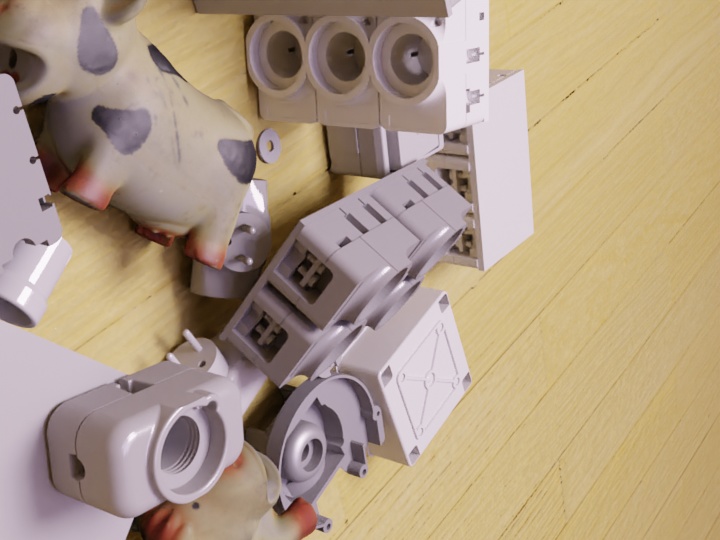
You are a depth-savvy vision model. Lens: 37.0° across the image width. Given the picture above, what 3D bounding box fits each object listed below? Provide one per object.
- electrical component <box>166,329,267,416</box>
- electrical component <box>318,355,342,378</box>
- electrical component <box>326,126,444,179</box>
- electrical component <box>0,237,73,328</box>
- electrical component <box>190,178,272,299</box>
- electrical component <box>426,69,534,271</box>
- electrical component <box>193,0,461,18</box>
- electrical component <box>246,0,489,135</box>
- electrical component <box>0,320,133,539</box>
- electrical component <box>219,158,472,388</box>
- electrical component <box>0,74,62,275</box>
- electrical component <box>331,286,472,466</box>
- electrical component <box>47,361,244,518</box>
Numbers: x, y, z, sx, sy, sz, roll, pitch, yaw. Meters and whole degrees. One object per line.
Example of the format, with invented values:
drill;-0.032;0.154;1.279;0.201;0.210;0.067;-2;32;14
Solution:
electrical component;-0.101;0.071;0.701;0.077;0.044;0.079;-58;139;-27
electrical component;-0.041;0.057;0.779;0.040;0.046;0.040;-19;114;-51
electrical component;0.025;-0.113;0.813;0.096;0.061;0.061;-32;124;-46
electrical component;-0.181;0.002;0.579;0.040;0.040;0.046;55;50;-45
electrical component;-0.079;-0.020;0.683;0.044;0.079;0.077;4;97;-21
electrical component;0.096;-0.088;0.916;0.089;0.062;0.150;-34;125;-45
electrical component;-0.023;-0.207;0.614;0.060;0.186;0.105;-45;133;-39
electrical component;0.003;-0.140;0.699;0.062;0.150;0.089;-24;117;-51
electrical component;-0.193;0.085;0.564;0.186;0.060;0.105;36;69;-52
electrical component;0.000;0.000;0.736;0.105;0.060;0.186;-53;170;31
electrical component;-0.195;-0.049;0.531;0.050;0.056;0.089;-38;128;-42
electrical component;0.035;0.084;0.882;0.108;0.056;0.108;-49;134;-36
electrical component;-0.109;0.090;0.575;0.095;0.059;0.053;-22;116;-50
